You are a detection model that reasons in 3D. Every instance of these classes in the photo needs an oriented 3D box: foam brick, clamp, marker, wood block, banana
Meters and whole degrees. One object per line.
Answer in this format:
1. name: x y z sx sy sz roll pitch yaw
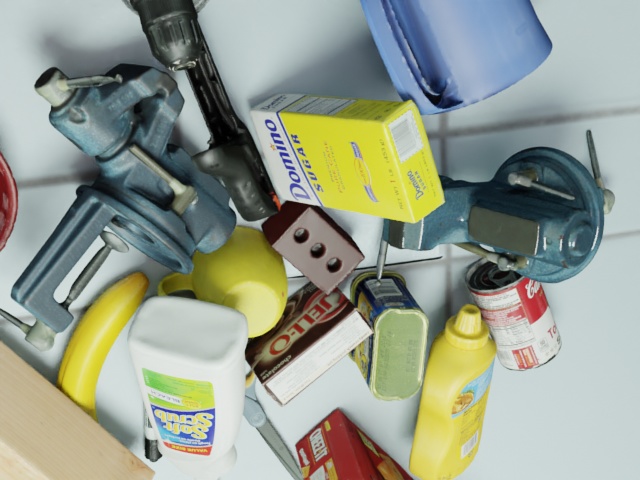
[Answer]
1. foam brick: -0.006 0.001 0.989 0.053 0.051 0.078 -46 113 7
2. clamp: -0.075 -0.071 0.894 0.036 0.164 0.210 -18 140 7
3. marker: -0.163 0.163 1.039 0.020 0.020 0.121 -2 112 -11
4. wood block: -0.264 0.195 0.966 0.090 0.090 0.206 -35 109 30
5. banana: -0.211 0.118 1.004 0.069 0.037 0.198 -3 117 -38

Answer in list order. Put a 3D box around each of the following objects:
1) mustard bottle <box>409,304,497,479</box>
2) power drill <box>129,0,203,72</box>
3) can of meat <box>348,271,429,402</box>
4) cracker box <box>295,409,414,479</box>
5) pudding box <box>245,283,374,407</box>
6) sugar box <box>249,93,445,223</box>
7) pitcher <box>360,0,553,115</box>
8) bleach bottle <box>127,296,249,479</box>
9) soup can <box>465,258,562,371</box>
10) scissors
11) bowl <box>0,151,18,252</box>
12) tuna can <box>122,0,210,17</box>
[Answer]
1. mustard bottle: 0.133 0.143 1.038 0.096 0.058 0.192 -33 139 -42
2. power drill: -0.193 -0.196 0.804 0.187 0.057 0.184 -17 85 -2
3. can of meat: 0.064 0.092 1.023 0.057 0.084 0.102 -2 112 -12
4. cracker box: 0.079 0.289 1.062 0.072 0.164 0.213 -42 114 9
5. pudding box: -0.015 0.091 0.996 0.113 0.090 0.039 -41 117 -3
6. sugar box: 0.018 -0.072 0.899 0.048 0.177 0.093 -36 118 -33
7. pitcher: 0.081 -0.228 0.868 0.145 0.149 0.243 -29 111 0
8. bleach bottle: -0.109 0.154 0.978 0.103 0.068 0.251 12 141 12
9. soup can: 0.191 0.070 1.050 0.068 0.068 0.102 -26 115 -1
10. scissors: -0.084 0.176 1.061 0.096 0.016 0.202 -17 113 -7
11. bowl: -0.337 -0.042 0.895 0.162 0.055 0.162 -6 116 -14
12. tuna can: -0.129 -0.224 0.882 0.086 0.034 0.086 -4 112 -10
